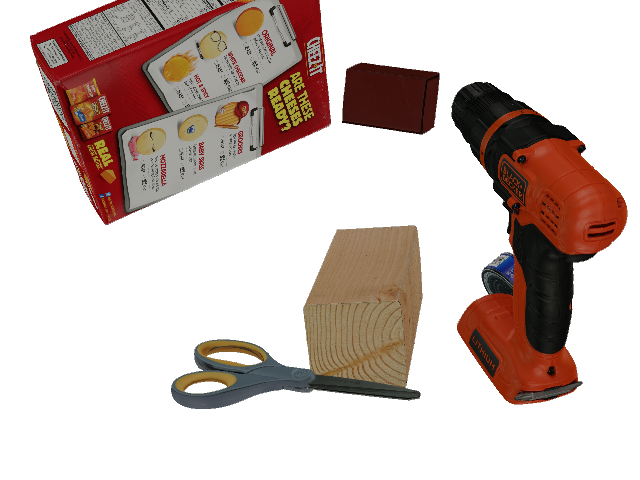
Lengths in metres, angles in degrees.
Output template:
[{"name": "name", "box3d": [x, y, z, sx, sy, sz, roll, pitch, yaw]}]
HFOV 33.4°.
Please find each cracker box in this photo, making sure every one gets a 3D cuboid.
[{"name": "cracker box", "box3d": [-0.104, -0.126, 0.849, 0.213, 0.072, 0.164, -26, -36, -14]}]

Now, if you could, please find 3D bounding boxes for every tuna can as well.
[{"name": "tuna can", "box3d": [0.233, 0.058, 1.282, 0.033, 0.086, 0.086, -37, 11, -15]}]

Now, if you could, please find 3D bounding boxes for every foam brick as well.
[{"name": "foam brick", "box3d": [0.064, -0.130, 0.977, 0.078, 0.051, 0.053, 11, 18, 17]}]

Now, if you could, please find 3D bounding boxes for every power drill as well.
[{"name": "power drill", "box3d": [0.133, 0.002, 0.729, 0.057, 0.188, 0.184, -11, 35, -13]}]

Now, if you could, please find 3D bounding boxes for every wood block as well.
[{"name": "wood block", "box3d": [0.048, 0.062, 1.064, 0.091, 0.090, 0.206, -2, 20, 10]}]

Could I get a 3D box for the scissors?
[{"name": "scissors", "box3d": [-0.032, 0.115, 0.820, 0.202, 0.016, 0.096, 13, 32, 38]}]
